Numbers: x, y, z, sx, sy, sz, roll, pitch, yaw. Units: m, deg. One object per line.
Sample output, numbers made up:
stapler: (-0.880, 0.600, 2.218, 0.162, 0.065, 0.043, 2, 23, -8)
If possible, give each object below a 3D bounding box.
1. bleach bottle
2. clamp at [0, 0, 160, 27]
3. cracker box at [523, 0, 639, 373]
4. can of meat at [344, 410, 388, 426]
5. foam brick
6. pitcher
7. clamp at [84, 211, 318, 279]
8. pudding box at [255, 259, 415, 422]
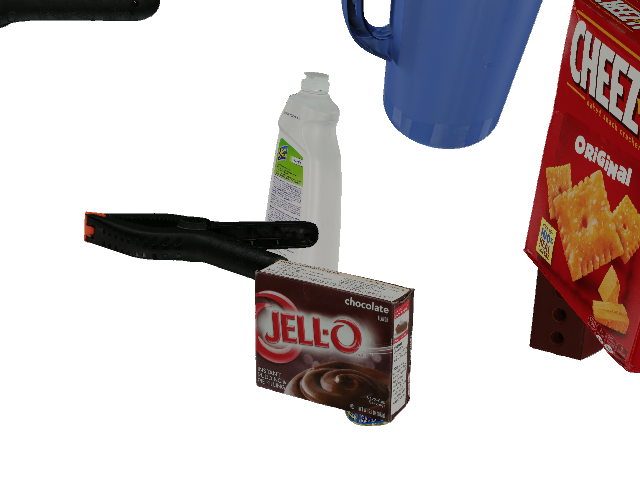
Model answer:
bleach bottle: (-0.013, -0.062, 1.205, 0.067, 0.251, 0.103, -8, 23, -40)
clamp: (-0.184, -0.142, 0.600, 0.171, 0.039, 0.120, -7, 23, -16)
cracker box: (0.218, -0.041, 0.738, 0.072, 0.214, 0.164, -7, 34, -15)
can of meat: (0.046, 0.119, 1.048, 0.057, 0.084, 0.102, -4, 43, -9)
foam brick: (0.227, 0.062, 0.970, 0.053, 0.078, 0.051, 13, 18, 35)
pitcher: (0.106, -0.191, 0.880, 0.149, 0.144, 0.243, 29, -34, 17)
clamp: (-0.108, 0.002, 0.935, 0.210, 0.036, 0.164, 5, 12, 0)
pudding box: (0.008, 0.068, 0.749, 0.114, 0.090, 0.039, 10, 22, 26)
